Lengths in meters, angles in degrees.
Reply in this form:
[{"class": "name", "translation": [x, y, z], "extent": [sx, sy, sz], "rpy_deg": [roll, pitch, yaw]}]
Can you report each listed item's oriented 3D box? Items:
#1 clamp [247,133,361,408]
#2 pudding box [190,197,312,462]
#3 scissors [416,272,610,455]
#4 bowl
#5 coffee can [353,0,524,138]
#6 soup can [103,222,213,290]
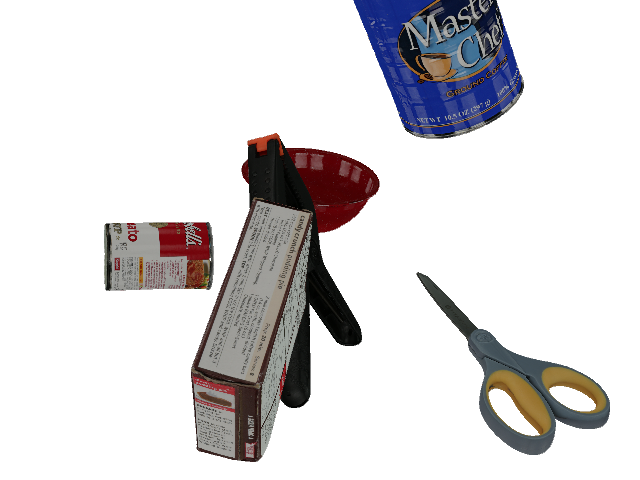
[{"class": "clamp", "translation": [-0.016, 0.017, 0.875], "extent": [0.036, 0.210, 0.164], "rpy_deg": [-12, 2, 20]}, {"class": "pudding box", "translation": [-0.035, 0.048, 0.568], "extent": [0.039, 0.113, 0.090], "rpy_deg": [11, -36, 5]}, {"class": "scissors", "translation": [0.136, 0.078, 0.758], "extent": [0.096, 0.016, 0.202], "rpy_deg": [-1, 32, -9]}, {"class": "bowl", "translation": [-0.014, -0.053, 1.244], "extent": [0.162, 0.055, 0.162], "rpy_deg": [6, 27, -3]}, {"class": "coffee can", "translation": [0.087, -0.164, 0.818], "extent": [0.103, 0.140, 0.103], "rpy_deg": [-18, 33, 12]}, {"class": "soup can", "translation": [-0.160, 0.016, 1.050], "extent": [0.102, 0.068, 0.069], "rpy_deg": [0, 0, -14]}]
